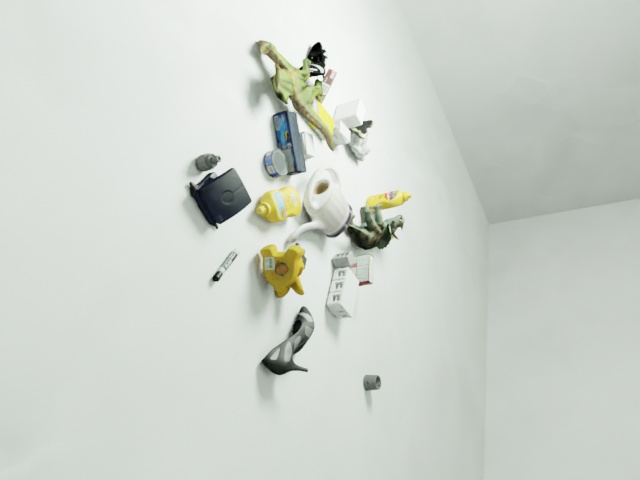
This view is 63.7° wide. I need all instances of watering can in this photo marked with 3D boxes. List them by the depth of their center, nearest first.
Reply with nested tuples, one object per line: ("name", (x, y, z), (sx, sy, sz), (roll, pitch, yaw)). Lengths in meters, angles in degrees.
("watering can", (0.005, -0.086, 1.712), (0.220, 0.104, 0.355), (51, 49, -39))

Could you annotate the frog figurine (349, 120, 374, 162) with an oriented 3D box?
("frog figurine", (0.154, -0.406, 2.115), (0.155, 0.123, 0.141), (101, -5, -50))

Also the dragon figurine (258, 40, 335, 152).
("dragon figurine", (-0.083, -0.465, 1.652), (0.245, 0.121, 0.411), (-21, 83, -59))
